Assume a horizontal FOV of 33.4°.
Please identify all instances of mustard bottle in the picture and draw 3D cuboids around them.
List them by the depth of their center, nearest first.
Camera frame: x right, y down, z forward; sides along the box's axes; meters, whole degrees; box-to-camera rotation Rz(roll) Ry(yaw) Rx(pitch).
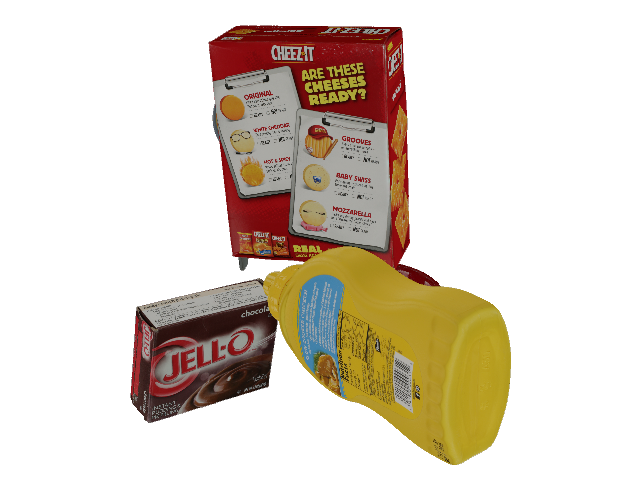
[{"bbox_3d":[0.028,0.056,0.657,0.058,0.096,0.192,-20,29,-35],"label":"mustard bottle"}]

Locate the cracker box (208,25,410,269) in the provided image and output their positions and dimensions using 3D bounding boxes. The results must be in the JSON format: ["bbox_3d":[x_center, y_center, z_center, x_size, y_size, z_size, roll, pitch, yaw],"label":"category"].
[{"bbox_3d":[-0.005,-0.086,0.980,0.164,0.214,0.072,4,26,18],"label":"cracker box"}]

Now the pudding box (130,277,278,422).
[{"bbox_3d":[-0.090,0.084,0.834,0.113,0.090,0.039,-14,39,-34],"label":"pudding box"}]

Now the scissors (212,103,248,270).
[{"bbox_3d":[-0.068,-0.074,1.194,0.096,0.202,0.016,-13,-5,-16],"label":"scissors"}]

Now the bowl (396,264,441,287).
[{"bbox_3d":[0.057,0.083,1.188,0.162,0.055,0.162,0,28,0],"label":"bowl"}]
